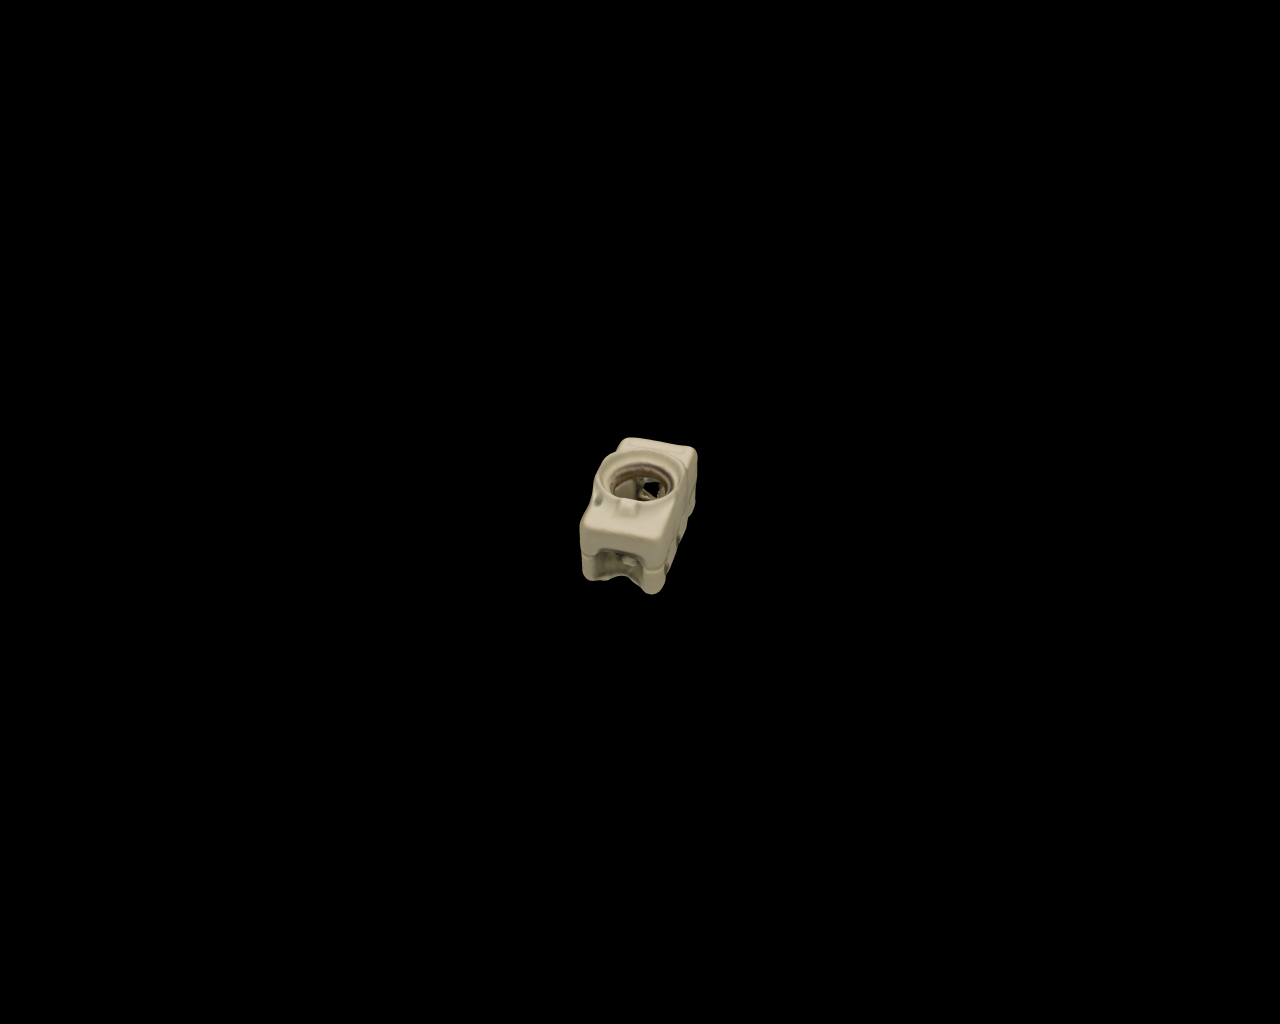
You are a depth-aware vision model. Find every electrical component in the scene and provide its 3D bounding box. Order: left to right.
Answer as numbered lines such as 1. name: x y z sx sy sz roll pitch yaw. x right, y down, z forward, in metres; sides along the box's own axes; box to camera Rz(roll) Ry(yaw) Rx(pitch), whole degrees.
1. electrical component: 0.001 -0.003 0.650 0.050 0.055 0.090 11 43 12
